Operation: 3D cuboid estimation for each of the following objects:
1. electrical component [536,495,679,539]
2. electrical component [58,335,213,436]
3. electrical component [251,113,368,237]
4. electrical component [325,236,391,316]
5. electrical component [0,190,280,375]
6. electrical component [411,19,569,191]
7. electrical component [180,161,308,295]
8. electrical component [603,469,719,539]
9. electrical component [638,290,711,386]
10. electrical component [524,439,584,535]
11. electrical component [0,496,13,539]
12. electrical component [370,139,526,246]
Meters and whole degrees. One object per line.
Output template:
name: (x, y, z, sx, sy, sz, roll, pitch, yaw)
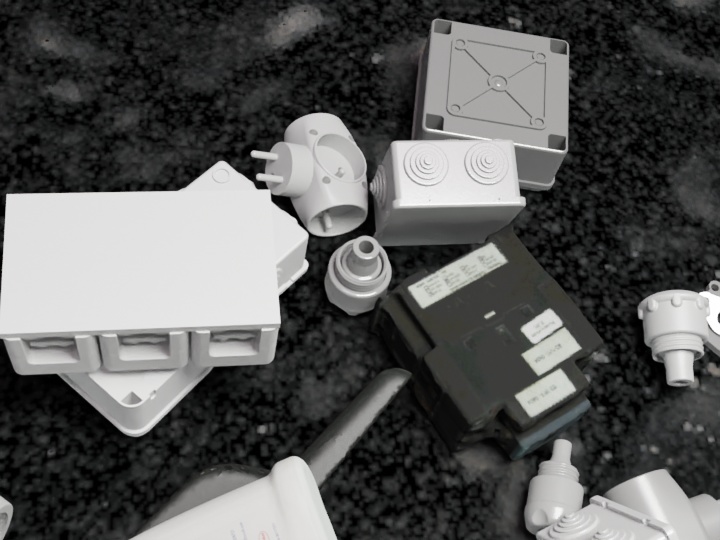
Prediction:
electrical component: (0.149, 0.185, 0.608, 0.048, 0.100, 0.099, -23, 96, -14)
electrical component: (-0.154, 0.040, 0.674, 0.113, 0.057, 0.078, 38, 63, 13)
electrical component: (-0.039, -0.069, 0.749, 0.079, 0.044, 0.077, 4, 58, -35)
electrical component: (0.000, 0.000, 0.716, 0.043, 0.062, 0.043, 4, 61, -7)
electrical component: (-0.126, 0.008, 0.626, 0.150, 0.061, 0.089, -2, 62, -10)
electrical component: (0.097, -0.123, 0.801, 0.109, 0.056, 0.108, 9, 61, -4)
electrical component: (-0.093, -0.013, 0.717, 0.100, 0.048, 0.100, 41, 64, 14)
electrical component: (0.203, 0.163, 0.668, 0.079, 0.043, 0.077, -14, 65, -16)
electrical component: (0.216, 0.047, 0.734, 0.048, 0.048, 0.062, 4, 67, -6)
electrical component: (0.124, 0.136, 0.676, 0.035, 0.035, 0.061, 15, 59, 0)
electrical component: (-0.230, 0.159, 0.572, 0.060, 0.108, 0.108, 30, 61, 2)
electrical component: (0.057, -0.052, 0.734, 0.100, 0.099, 0.048, -2, 75, -9)
